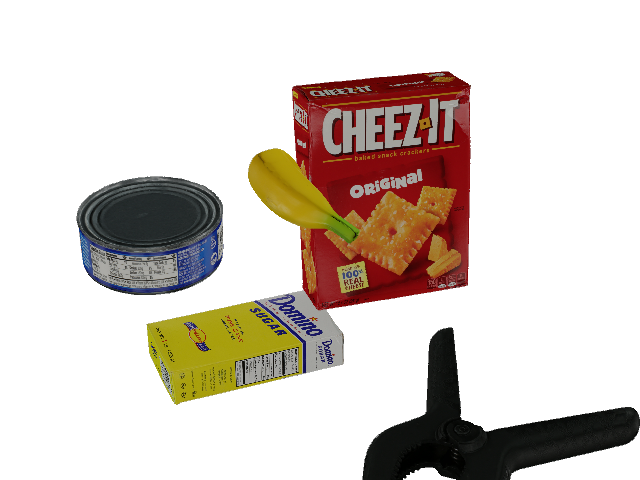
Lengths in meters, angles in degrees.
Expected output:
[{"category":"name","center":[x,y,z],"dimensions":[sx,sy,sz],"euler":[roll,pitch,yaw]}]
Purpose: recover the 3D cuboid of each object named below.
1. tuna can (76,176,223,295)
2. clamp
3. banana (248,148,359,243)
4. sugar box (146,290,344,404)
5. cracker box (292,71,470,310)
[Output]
[{"category":"tuna can","center":[-0.100,-0.004,0.636],"dimensions":[0.086,0.034,0.086],"euler":[1,31,-1]},{"category":"clamp","center":[0.088,0.133,0.714],"dimensions":[0.209,0.036,0.165],"euler":[-27,39,-35]},{"category":"banana","center":[-0.026,-0.041,0.828],"dimensions":[0.069,0.037,0.198],"euler":[42,4,-21]},{"category":"sugar box","center":[-0.074,0.102,1.056],"dimensions":[0.176,0.048,0.093],"euler":[-14,32,-18]},{"category":"cracker box","center":[0.062,-0.049,1.050],"dimensions":[0.164,0.214,0.072],"euler":[-8,22,-13]}]
